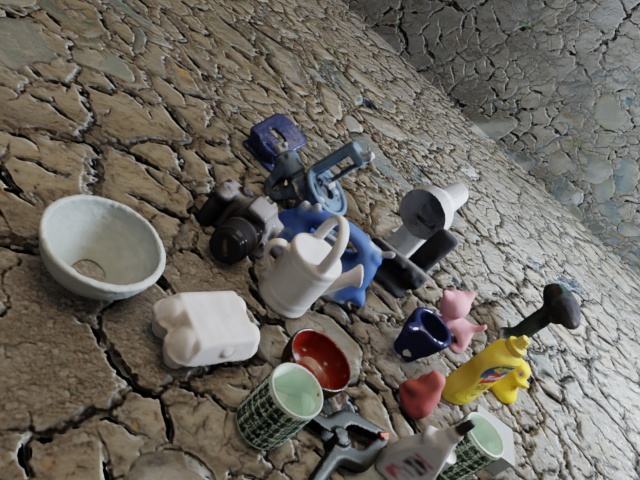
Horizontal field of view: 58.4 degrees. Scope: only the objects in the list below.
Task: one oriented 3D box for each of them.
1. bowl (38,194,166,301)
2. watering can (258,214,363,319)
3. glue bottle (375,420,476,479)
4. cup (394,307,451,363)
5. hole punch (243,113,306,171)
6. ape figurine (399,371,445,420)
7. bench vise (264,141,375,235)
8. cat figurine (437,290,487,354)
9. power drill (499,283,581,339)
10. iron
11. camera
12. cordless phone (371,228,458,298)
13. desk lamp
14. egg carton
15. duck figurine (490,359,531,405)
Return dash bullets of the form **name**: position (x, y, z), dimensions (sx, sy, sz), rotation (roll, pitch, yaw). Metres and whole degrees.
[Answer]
- **bowl**: position (-0.298, 0.022, 0.765), dimensions (0.168, 0.074, 0.167), rotation (29, 32, -20)
- **watering can**: position (-0.006, 0.037, 0.963), dimensions (0.173, 0.193, 0.100), rotation (11, 42, -41)
- **glue bottle**: position (0.161, 0.305, 0.831), dimensions (0.078, 0.173, 0.037), rotation (40, 30, -3)
- **cup**: position (0.177, 0.188, 1.080), dimensions (0.118, 0.094, 0.091), rotation (9, 43, -43)
- **hole punch**: position (-0.100, -0.222, 1.290), dimensions (0.108, 0.091, 0.101), rotation (46, 30, 7)
- **ape figurine**: position (0.183, 0.261, 0.995), dimensions (0.078, 0.092, 0.076), rotation (34, 31, -13)
- **bench vise**: position (-0.005, -0.133, 1.158), dimensions (0.208, 0.219, 0.121), rotation (36, 30, -10)
- **cat figurine**: position (0.299, 0.162, 1.231), dimensions (0.128, 0.117, 0.067), rotation (44, 30, 3)
- **power drill**: position (0.525, 0.197, 1.356), dimensions (0.075, 0.208, 0.230), rotation (41, 30, 0)
- **iron**: position (0.010, 0.004, 1.077), dimensions (0.259, 0.141, 0.119), rotation (37, 30, -8)
- **camera**: position (-0.141, -0.030, 0.986), dimensions (0.143, 0.100, 0.137), rotation (41, 30, -2)
- **cordless phone**: position (0.192, 0.020, 1.222), dimensions (0.148, 0.184, 0.094), rotation (37, 30, -8)
- **desk lamp**: position (0.246, -0.048, 1.344), dimensions (0.118, 0.213, 0.204), rotation (49, 31, 13)
- **egg carton**: position (-0.157, 0.126, 0.799), dimensions (0.151, 0.069, 0.107), rotation (2, 48, -48)
- **duck figurine**: position (0.409, 0.287, 1.228), dimensions (0.078, 0.086, 0.104), rotation (22, 36, -31)
